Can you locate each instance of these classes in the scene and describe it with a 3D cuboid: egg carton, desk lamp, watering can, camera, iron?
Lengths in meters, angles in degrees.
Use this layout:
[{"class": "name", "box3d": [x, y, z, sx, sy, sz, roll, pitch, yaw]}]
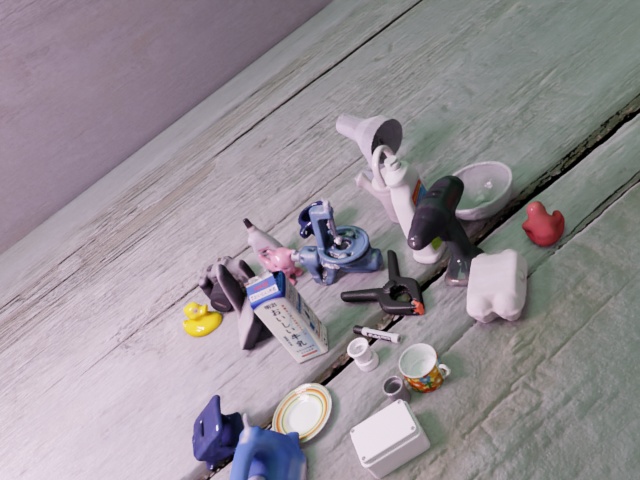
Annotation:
[{"class": "egg carton", "box3d": [0.332, 0.085, 1.071, 0.107, 0.070, 0.150, -12, 39, 31]}, {"class": "desk lamp", "box3d": [0.138, -0.241, 1.520, 0.118, 0.214, 0.202, -46, 35, -16]}, {"class": "watering can", "box3d": [0.168, -0.139, 1.382, 0.172, 0.195, 0.101, -18, 37, 24]}, {"class": "camera", "box3d": [-0.263, 0.120, 1.519, 0.143, 0.101, 0.137, -18, 37, 24]}, {"class": "iron", "box3d": [-0.109, 0.427, 0.958, 0.118, 0.142, 0.258, -20, 36, 22]}]

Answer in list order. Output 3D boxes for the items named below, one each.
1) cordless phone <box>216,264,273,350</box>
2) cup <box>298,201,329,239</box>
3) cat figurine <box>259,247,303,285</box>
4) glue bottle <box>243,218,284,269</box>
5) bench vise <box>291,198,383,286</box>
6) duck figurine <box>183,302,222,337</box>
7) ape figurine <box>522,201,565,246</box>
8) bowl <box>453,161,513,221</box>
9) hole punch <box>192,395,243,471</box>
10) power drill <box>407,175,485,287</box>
[{"class": "cordless phone", "box3d": [-0.193, 0.153, 1.338, 0.094, 0.185, 0.147, -32, 33, 5]}, {"class": "cup", "box3d": [-0.003, -0.031, 1.487, 0.091, 0.095, 0.118, 0, 47, 41]}, {"class": "cat figurine", "box3d": [-0.102, 0.057, 1.442, 0.127, 0.118, 0.067, 4, 49, 44]}, {"class": "glue bottle", "box3d": [-0.152, 0.006, 1.498, 0.078, 0.174, 0.037, -26, 34, 13]}, {"class": "bench vise", "box3d": [0.012, 0.012, 1.304, 0.207, 0.220, 0.121, -24, 35, 16]}, {"class": "duck figurine", "box3d": [-0.319, 0.198, 1.482, 0.104, 0.086, 0.077, -22, 35, 19]}, {"class": "ape figurine", "box3d": [0.432, -0.039, 1.119, 0.077, 0.092, 0.076, -10, 41, 33]}, {"class": "bowl", "box3d": [0.356, -0.097, 1.274, 0.167, 0.075, 0.167, -23, 35, 17]}, {"class": "hole punch", "box3d": [-0.217, 0.386, 1.151, 0.101, 0.091, 0.108, -32, 33, 5]}, {"class": "power drill", "box3d": [0.251, -0.009, 1.132, 0.075, 0.209, 0.230, -7, 42, 35]}]
